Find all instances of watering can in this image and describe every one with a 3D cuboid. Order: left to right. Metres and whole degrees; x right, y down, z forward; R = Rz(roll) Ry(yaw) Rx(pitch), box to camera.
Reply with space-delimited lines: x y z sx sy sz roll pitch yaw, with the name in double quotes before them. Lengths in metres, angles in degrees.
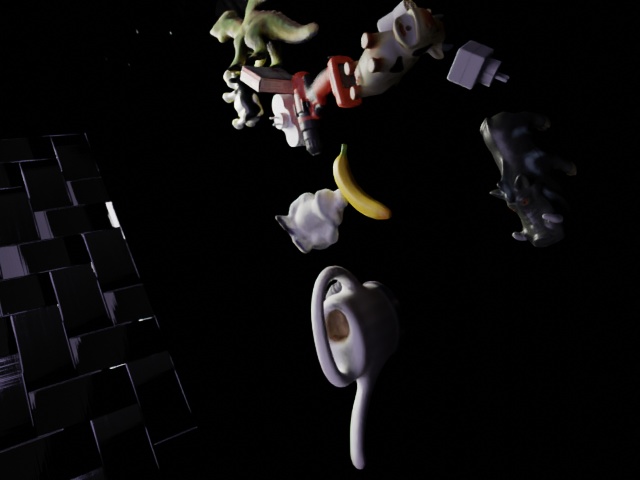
"watering can" 0.077 0.213 0.965 0.103 0.226 0.348 -15 88 39

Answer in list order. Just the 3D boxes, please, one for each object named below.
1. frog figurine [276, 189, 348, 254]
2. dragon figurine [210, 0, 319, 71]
"frog figurine" 0.003 -0.057 1.128 0.158 0.121 0.140 -42 49 13
"dragon figurine" -0.133 -0.516 1.182 0.409 0.122 0.243 -4 88 48
